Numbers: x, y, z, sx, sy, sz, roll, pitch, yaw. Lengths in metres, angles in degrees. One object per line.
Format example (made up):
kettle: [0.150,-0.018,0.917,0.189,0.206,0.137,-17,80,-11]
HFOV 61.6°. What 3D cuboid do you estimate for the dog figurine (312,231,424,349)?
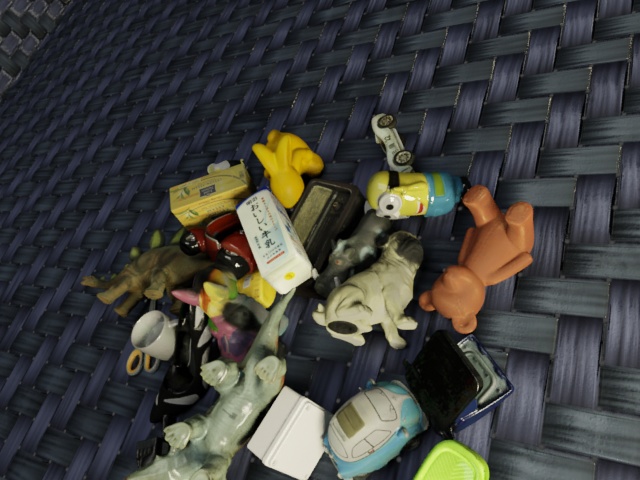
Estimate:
dog figurine: [0.083,0.066,0.886,0.172,0.121,0.190,13,54,-9]

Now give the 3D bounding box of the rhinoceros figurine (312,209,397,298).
rhinoceros figurine: [0.065,0.029,0.947,0.073,0.112,0.190,24,66,39]

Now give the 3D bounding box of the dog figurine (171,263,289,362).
dog figurine: [-0.160,0.149,0.933,0.109,0.219,0.191,-14,52,29]

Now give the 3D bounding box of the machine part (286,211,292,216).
machine part: [-0.110,-0.057,1.170,0.084,0.039,0.139,-48,45,-13]

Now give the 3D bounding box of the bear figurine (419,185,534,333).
bear figurine: [0.234,0.033,0.826,0.196,0.131,0.120,-43,41,-9]

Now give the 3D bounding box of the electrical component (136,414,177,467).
electrical component: [-0.285,0.374,0.951,0.048,0.074,0.119,-22,54,18]

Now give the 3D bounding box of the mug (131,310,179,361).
mug: [-0.298,0.192,1.067,0.110,0.107,0.081,-27,49,9]

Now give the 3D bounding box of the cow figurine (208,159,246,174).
cow figurine: [-0.214,-0.116,1.261,0.098,0.068,0.167,-16,53,16]

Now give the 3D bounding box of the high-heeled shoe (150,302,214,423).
high-heeled shoe: [-0.265,0.222,0.997,0.086,0.145,0.249,26,73,43]

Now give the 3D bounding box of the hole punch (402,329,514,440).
hole punch: [0.196,0.201,0.769,0.115,0.092,0.142,-59,43,27]

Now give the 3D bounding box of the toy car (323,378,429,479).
toy car: [0.067,0.268,0.782,0.162,0.102,0.109,-37,46,3]

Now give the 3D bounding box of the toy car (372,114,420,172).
toy car: [0.150,-0.173,1.058,0.056,0.073,0.202,-25,49,12]

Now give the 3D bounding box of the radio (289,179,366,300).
radio: [-0.002,-0.003,1.036,0.131,0.073,0.229,12,67,39]

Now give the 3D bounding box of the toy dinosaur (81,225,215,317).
toy dinosaur: [-0.324,0.060,1.181,0.472,0.104,0.198,-5,52,17]

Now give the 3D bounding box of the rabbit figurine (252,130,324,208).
rabbit figurine: [-0.065,-0.147,1.119,0.122,0.162,0.173,-13,47,13]

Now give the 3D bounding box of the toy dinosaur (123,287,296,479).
toy dinosaur: [-0.135,0.263,0.851,0.131,0.192,0.405,38,82,10]

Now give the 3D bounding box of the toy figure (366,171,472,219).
toy figure: [0.171,-0.081,0.939,0.180,0.082,0.089,-7,34,-8]

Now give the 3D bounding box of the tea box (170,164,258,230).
tea box: [-0.223,-0.087,1.148,0.170,0.098,0.068,-20,55,5]

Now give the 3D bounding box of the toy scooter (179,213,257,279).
toy scooter: [-0.182,0.001,1.087,0.184,0.075,0.135,22,46,28]
